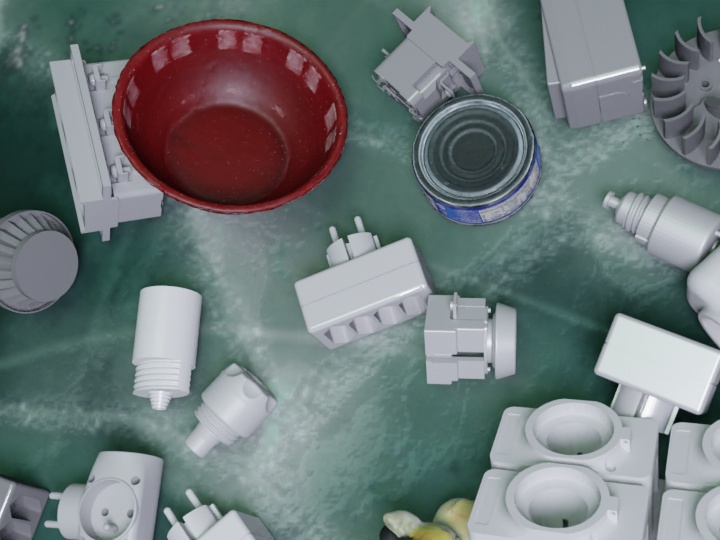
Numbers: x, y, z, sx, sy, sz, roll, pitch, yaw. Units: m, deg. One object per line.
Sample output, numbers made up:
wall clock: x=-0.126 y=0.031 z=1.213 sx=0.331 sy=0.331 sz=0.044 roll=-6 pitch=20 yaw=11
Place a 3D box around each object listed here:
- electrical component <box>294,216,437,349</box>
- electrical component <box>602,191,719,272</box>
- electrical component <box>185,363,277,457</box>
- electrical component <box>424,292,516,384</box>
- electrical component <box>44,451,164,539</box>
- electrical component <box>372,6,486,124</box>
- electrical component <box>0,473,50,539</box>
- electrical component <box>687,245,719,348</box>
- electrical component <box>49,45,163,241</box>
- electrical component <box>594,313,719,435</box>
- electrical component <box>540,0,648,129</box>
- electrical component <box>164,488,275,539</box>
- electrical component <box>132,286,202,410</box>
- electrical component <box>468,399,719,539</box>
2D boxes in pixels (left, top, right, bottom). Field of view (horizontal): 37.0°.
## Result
electrical component: x=0.000 y=0.000 z=0.720 sx=0.083 sy=0.047 sz=0.075 roll=-22 pitch=67 yaw=8
electrical component: x=0.191 y=-0.029 z=0.677 sx=0.078 sy=0.040 sz=0.040 roll=28 pitch=81 yaw=23
electrical component: x=-0.089 y=0.096 z=0.715 sx=0.062 sy=0.043 sz=0.043 roll=-47 pitch=66 yaw=-1
electrical component: x=0.071 y=0.044 z=0.680 sx=0.055 sy=0.066 sz=0.048 roll=1 pitch=36 yaw=9
electrical component: x=-0.174 y=0.161 z=0.716 sx=0.079 sy=0.044 sz=0.077 roll=-1 pitch=71 yaw=17
electrical component: x=0.047 y=-0.141 z=0.759 sx=0.064 sy=0.042 sz=0.081 roll=-46 pitch=65 yaw=1
electrical component: x=-0.267 y=0.169 z=0.739 sx=0.077 sy=0.047 sz=0.065 roll=14 pitch=76 yaw=20
electrical component: x=0.242 y=0.027 z=0.636 sx=0.059 sy=0.053 sz=0.095 roll=-42 pitch=66 yaw=-1
electrical component: x=-0.186 y=-0.095 z=0.794 sx=0.063 sy=0.078 sz=0.121 roll=-10 pitch=66 yaw=-19
electrical component: x=0.174 y=0.074 z=0.644 sx=0.066 sy=0.047 sz=0.076 roll=22 pitch=91 yaw=22
electrical component: x=0.151 y=-0.152 z=0.720 sx=0.061 sy=0.061 sz=0.096 roll=-13 pitch=68 yaw=12
electrical component: x=-0.097 y=0.176 z=0.687 sx=0.066 sy=0.047 sz=0.076 roll=-40 pitch=66 yaw=0
electrical component: x=-0.134 y=0.056 z=0.742 sx=0.043 sy=0.043 sz=0.081 roll=-2 pitch=71 yaw=16
electrical component: x=0.162 y=0.132 z=0.585 sx=0.186 sy=0.060 sz=0.105 roll=3 pitch=34 yaw=20
